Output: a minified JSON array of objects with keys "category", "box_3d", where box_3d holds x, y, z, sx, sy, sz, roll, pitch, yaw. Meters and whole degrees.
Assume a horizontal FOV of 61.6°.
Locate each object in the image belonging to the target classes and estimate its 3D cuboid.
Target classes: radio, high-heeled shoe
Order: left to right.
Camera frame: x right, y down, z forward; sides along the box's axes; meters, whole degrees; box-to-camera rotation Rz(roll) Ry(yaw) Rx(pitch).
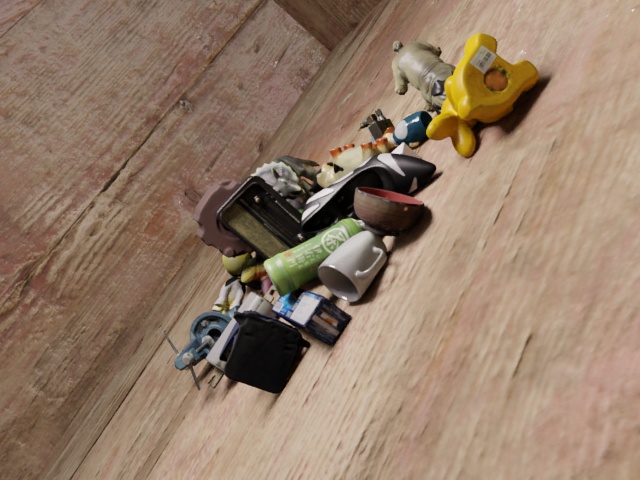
[{"category":"radio","box_3d":[-0.107,-0.030,1.183,0.131,0.229,0.073,-50,18,-4]},{"category":"high-heeled shoe","box_3d":[0.075,-0.076,0.948,0.249,0.086,0.145,-12,29,43]}]

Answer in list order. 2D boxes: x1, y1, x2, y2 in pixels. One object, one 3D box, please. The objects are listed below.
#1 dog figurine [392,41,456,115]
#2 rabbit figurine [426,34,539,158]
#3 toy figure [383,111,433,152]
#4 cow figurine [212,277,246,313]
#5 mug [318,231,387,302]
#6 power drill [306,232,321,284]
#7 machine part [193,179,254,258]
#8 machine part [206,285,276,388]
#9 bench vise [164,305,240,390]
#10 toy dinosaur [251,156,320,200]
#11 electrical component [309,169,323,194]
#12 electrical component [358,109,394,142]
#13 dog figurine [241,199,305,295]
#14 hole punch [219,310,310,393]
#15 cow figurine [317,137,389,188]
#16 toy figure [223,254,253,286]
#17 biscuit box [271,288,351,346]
[{"category":"dog figurine","box_3d":[0.211,-0.317,1.032,0.121,0.172,0.191,-59,7,17]},{"category":"rabbit figurine","box_3d":[0.247,-0.215,0.866,0.162,0.122,0.173,-64,4,-5]},{"category":"toy figure","box_3d":[0.168,-0.213,1.109,0.154,0.058,0.064,-28,39,52]},{"category":"cow figurine","box_3d":[-0.227,0.146,1.368,0.167,0.068,0.098,130,160,-67]},{"category":"mug","box_3d":[0.064,0.032,0.859,0.107,0.080,0.109,-50,15,-30]},{"category":"power drill","box_3d":[-0.002,-0.003,1.100,0.232,0.086,0.207,-18,34,57]},{"category":"machine part","box_3d":[-0.197,-0.048,1.224,0.179,0.179,0.056,-54,23,-4]},{"category":"machine part","box_3d":[-0.161,0.197,1.122,0.243,0.079,0.079,-58,17,-14]},{"category":"bench vise","box_3d":[-0.269,0.240,1.217,0.224,0.128,0.240,-28,4,14]},{"category":"toy dinosaur","box_3d":[-0.086,-0.169,1.475,0.131,0.192,0.405,-43,20,20]},{"category":"electrical component","box_3d":[0.025,-0.147,1.340,0.048,0.075,0.119,-37,20,44]},{"category":"electrical component","box_3d":[0.133,-0.239,1.208,0.045,0.102,0.078,-32,1,42]},{"category":"dog figurine","box_3d":[-0.107,0.026,1.291,0.191,0.108,0.219,-30,32,47]},{"category":"hole punch","box_3d":[-0.102,0.184,0.915,0.115,0.142,0.092,-66,14,-6]},{"category":"cow figurine","box_3d":[0.069,-0.142,1.155,0.085,0.127,0.195,-20,10,-41]},{"category":"toy figure","box_3d":[-0.204,0.072,1.406,0.180,0.082,0.089,87,165,-59]},{"category":"biscuit box","box_3d":[-0.022,0.125,0.924,0.059,0.063,0.203,-56,16,-11]}]
